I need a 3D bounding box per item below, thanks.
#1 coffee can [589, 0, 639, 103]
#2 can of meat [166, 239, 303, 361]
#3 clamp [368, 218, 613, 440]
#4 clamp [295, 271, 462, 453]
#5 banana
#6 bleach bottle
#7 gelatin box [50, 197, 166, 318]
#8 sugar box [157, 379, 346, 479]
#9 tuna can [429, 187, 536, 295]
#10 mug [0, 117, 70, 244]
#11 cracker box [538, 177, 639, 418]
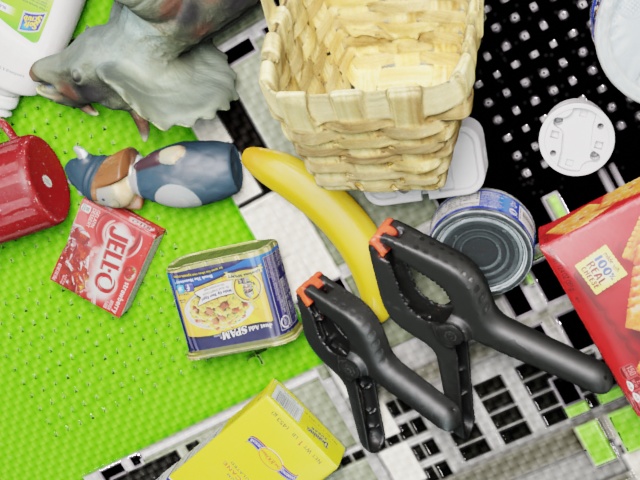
[{"bbox_3d":[0.241,-0.151,0.740,0.103,0.140,0.103,3,106,12],"label":"coffee can"},{"bbox_3d":[-0.074,0.050,0.914,0.102,0.057,0.084,-12,101,16],"label":"can of meat"},{"bbox_3d":[0.120,0.066,0.844,0.165,0.036,0.210,-22,110,42],"label":"clamp"},{"bbox_3d":[0.033,0.108,0.904,0.171,0.039,0.120,52,134,4],"label":"clamp"},{"bbox_3d":[0.011,-0.005,0.889,0.070,0.037,0.198,-31,97,18],"label":"banana"},{"bbox_3d":[-0.237,-0.222,0.872,0.102,0.068,0.251,27,112,5],"label":"bleach bottle"},{"bbox_3d":[-0.188,0.013,0.943,0.073,0.030,0.089,29,110,3],"label":"gelatin box"},{"bbox_3d":[-0.072,0.214,0.966,0.176,0.048,0.093,-43,93,19],"label":"sugar box"},{"bbox_3d":[0.129,0.003,0.853,0.086,0.033,0.086,6,124,9],"label":"tuna can"},{"bbox_3d":[-0.272,-0.053,0.913,0.081,0.093,0.117,-17,102,12],"label":"mug"},{"bbox_3d":[0.299,0.018,0.812,0.214,0.072,0.164,-28,98,18],"label":"cracker box"}]
